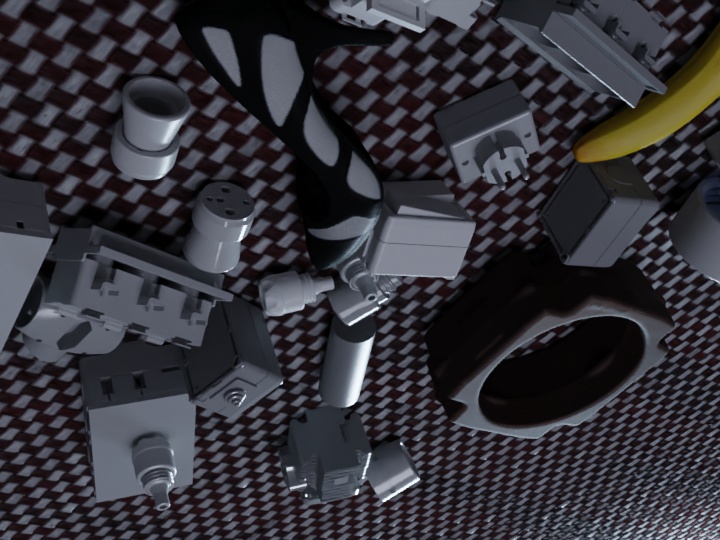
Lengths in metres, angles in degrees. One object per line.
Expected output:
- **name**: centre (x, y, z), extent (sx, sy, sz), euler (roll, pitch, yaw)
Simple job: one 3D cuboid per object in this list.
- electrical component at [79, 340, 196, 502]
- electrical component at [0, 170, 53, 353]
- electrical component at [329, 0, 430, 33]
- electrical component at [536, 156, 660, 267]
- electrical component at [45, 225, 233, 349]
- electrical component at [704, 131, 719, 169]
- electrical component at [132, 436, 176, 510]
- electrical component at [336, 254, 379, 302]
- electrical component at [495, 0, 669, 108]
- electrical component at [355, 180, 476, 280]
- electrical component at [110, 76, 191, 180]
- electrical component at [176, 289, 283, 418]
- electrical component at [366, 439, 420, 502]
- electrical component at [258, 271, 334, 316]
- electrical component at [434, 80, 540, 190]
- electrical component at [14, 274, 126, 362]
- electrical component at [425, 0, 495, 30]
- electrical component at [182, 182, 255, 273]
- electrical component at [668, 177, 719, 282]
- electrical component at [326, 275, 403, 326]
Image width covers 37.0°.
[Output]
- **electrical component**: centre (-0.195, 0.132, 0.947), extent (0.089, 0.061, 0.150), euler (-8, 141, -17)
- **electrical component**: centre (-0.282, 0.001, 0.743), extent (0.089, 0.061, 0.150), euler (8, 134, -33)
- **electrical component**: centre (0.014, -0.182, 0.654), extent (0.042, 0.081, 0.064), euler (12, 160, -35)
- **electrical component**: centre (0.202, -0.046, 0.920), extent (0.061, 0.061, 0.096), euler (3, 136, -29)
- **electrical component**: centre (-0.168, 0.015, 0.804), extent (0.079, 0.063, 0.121), euler (2, 164, 45)
- **electrical component**: centre (0.348, -0.110, 0.917), extent (0.089, 0.055, 0.050), euler (-34, 141, 16)
- **electrical component**: centre (-0.171, 0.172, 0.902), extent (0.035, 0.061, 0.035), euler (-13, 142, -11)
- **electrical component**: centre (0.000, 0.000, 0.879), extent (0.035, 0.061, 0.035), euler (-14, 142, -11)
- **electrical component**: centre (0.158, -0.169, 0.741), extent (0.121, 0.079, 0.063), euler (24, 95, -43)
- **electrical component**: centre (0.034, -0.035, 0.846), extent (0.096, 0.061, 0.061), euler (2, 122, -28)
- **electrical component**: centre (-0.139, -0.093, 0.711), extent (0.045, 0.045, 0.055), euler (0, 138, -26)
- **electrical component**: centre (-0.106, 0.076, 0.892), extent (0.062, 0.096, 0.061), euler (-37, 140, 19)
- **electrical component**: centre (0.033, 0.216, 1.168), extent (0.047, 0.055, 0.055), euler (-29, 142, 3)
- **electrical component**: centre (-0.052, 0.017, 0.897), extent (0.061, 0.035, 0.035), euler (-13, 142, -15)
- **electrical component**: centre (0.102, -0.091, 0.804), extent (0.066, 0.076, 0.047), euler (-24, 143, 3)
- **electrical component**: centre (-0.235, 0.045, 0.836), extent (0.079, 0.043, 0.077), euler (-42, 138, 24)
- **electrical component**: centre (0.068, -0.193, 0.692), extent (0.081, 0.042, 0.063), euler (14, 132, -37)
- **electrical component**: centre (-0.105, -0.032, 0.803), extent (0.045, 0.045, 0.055), euler (0, 137, -26)
- **electrical component**: centre (0.340, -0.040, 0.962), extent (0.108, 0.108, 0.060), euler (-1, 133, -24)
- **electrical component**: centre (0.008, 0.016, 0.920), extent (0.078, 0.040, 0.040), euler (-30, 142, 11)
